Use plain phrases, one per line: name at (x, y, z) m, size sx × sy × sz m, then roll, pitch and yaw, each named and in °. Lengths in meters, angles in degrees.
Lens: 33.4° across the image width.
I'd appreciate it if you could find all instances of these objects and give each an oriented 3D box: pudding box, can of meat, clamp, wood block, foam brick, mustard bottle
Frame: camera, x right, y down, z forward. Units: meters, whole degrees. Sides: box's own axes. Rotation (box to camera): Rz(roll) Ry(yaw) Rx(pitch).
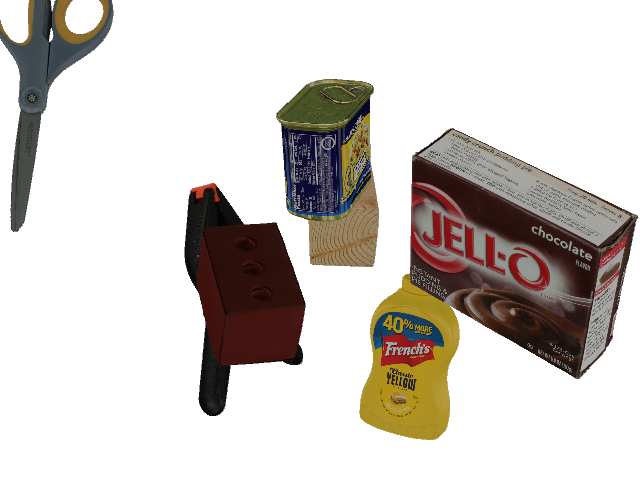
pudding box at (0.098, 0.005, 0.543) m, size 0.114 × 0.090 × 0.039 m, roll 28°, pitch 52°, yaw 30°
can of meat at (0.006, -0.073, 0.856) m, size 0.057 × 0.084 × 0.102 m, roll 7°, pitch 29°, yaw 18°
clamp at (-0.080, 0.049, 1.026) m, size 0.036 × 0.210 × 0.164 m, roll -12°, pitch -1°, yaw 29°
wood block at (0.030, -0.051, 1.524) m, size 0.091 × 0.090 × 0.206 m, roll 2°, pitch 28°, yaw -3°
foam brick at (-0.047, 0.035, 0.690) m, size 0.053 × 0.051 × 0.078 m, roll -4°, pitch 45°, yaw -19°
mustard bottle at (0.100, 0.113, 1.152) m, size 0.096 × 0.192 × 0.058 m, roll 12°, pitch 14°, yaw 24°

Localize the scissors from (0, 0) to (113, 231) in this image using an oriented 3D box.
scissors at (-0.187, -0.109, 0.762) m, size 0.096 × 0.202 × 0.016 m, roll -10°, pitch -13°, yaw -11°
